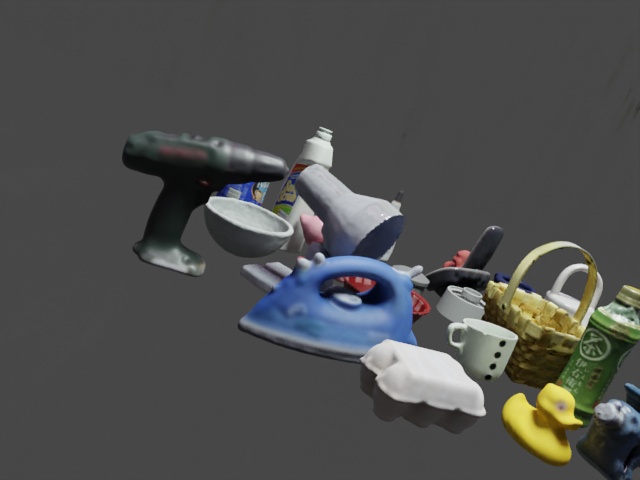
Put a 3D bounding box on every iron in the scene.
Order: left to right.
[{"bbox_3d":[0.027,0.079,0.787,0.259,0.141,0.118,13,16,-31],"label":"iron"}]

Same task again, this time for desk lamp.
[{"bbox_3d":[0.004,0.005,0.879,0.202,0.213,0.118,30,16,29],"label":"desk lamp"}]

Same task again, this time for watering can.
[{"bbox_3d":[0.494,0.142,1.134,0.101,0.194,0.172,15,16,-23],"label":"watering can"}]

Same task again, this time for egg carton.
[{"bbox_3d":[0.124,0.180,0.705,0.151,0.069,0.107,16,15,-21],"label":"egg carton"}]

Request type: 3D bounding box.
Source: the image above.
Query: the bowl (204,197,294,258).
[{"bbox_3d":[-0.136,-0.014,1.025,0.167,0.075,0.167,20,14,-5],"label":"bowl"}]

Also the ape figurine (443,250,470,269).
[{"bbox_3d":[0.336,0.067,1.388,0.076,0.092,0.078,22,14,2],"label":"ape figurine"}]

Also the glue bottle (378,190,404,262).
[{"bbox_3d":[0.156,-0.035,1.333,0.078,0.173,0.037,11,18,-36],"label":"glue bottle"}]

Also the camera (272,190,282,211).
[{"bbox_3d":[-0.037,-0.064,1.302,0.143,0.101,0.137,22,14,0],"label":"camera"}]

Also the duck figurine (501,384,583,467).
[{"bbox_3d":[0.293,0.228,0.746,0.078,0.086,0.104,13,17,-32],"label":"duck figurine"}]

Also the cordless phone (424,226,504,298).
[{"bbox_3d":[0.320,0.046,1.253,0.148,0.185,0.093,9,19,-42],"label":"cordless phone"}]

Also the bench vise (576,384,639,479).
[{"bbox_3d":[0.449,0.217,0.740,0.208,0.220,0.121,6,21,-48],"label":"bench vise"}]

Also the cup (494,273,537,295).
[{"bbox_3d":[0.402,0.129,1.251,0.092,0.095,0.117,16,15,-23],"label":"cup"}]

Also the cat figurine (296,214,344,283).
[{"bbox_3d":[0.010,0.004,1.087,0.127,0.118,0.067,32,18,36],"label":"cat figurine"}]

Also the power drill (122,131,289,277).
[{"bbox_3d":[-0.184,-0.058,0.845,0.230,0.208,0.075,18,15,-13],"label":"power drill"}]
